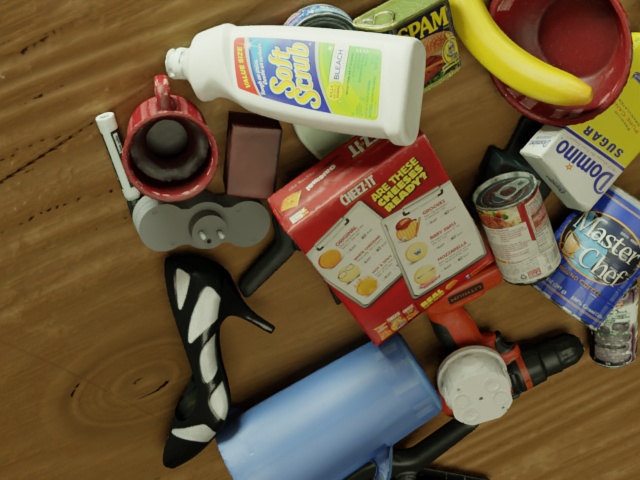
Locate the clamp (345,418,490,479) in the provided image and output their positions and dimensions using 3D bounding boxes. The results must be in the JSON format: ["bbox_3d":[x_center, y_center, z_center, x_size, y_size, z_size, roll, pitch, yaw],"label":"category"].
[{"bbox_3d":[0.113,0.287,1.299,0.210,0.036,0.164,-19,131,10],"label":"clamp"}]

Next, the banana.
[{"bbox_3d":[0.185,-0.195,1.060,0.198,0.037,0.070,51,137,9],"label":"banana"}]

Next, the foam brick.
[{"bbox_3d":[-0.070,-0.087,1.095,0.051,0.053,0.078,2,112,-11],"label":"foam brick"}]

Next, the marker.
[{"bbox_3d":[-0.202,-0.072,1.096,0.020,0.020,0.121,-17,116,-3],"label":"marker"}]

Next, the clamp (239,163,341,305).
[{"bbox_3d":[-0.008,0.001,1.152,0.120,0.039,0.172,10,122,-22],"label":"clamp"}]

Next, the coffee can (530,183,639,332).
[{"bbox_3d":[0.305,0.015,1.175,0.102,0.103,0.140,32,100,-22],"label":"coffee can"}]

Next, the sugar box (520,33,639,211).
[{"bbox_3d":[0.302,-0.124,1.125,0.093,0.048,0.176,43,82,-24],"label":"sugar box"}]

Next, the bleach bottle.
[{"bbox_3d":[-0.030,-0.152,1.017,0.251,0.068,0.102,7,94,19],"label":"bleach bottle"}]

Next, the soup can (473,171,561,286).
[{"bbox_3d":[0.208,-0.011,1.119,0.068,0.068,0.102,-24,118,1],"label":"soup can"}]

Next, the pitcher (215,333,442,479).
[{"bbox_3d":[0.018,0.217,1.204,0.243,0.145,0.149,-32,113,2],"label":"pitcher"}]

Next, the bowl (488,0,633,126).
[{"bbox_3d":[0.247,-0.199,1.073,0.055,0.162,0.162,-30,127,-46],"label":"bowl"}]

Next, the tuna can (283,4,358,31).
[{"bbox_3d":[0.002,-0.191,1.071,0.086,0.034,0.086,-4,115,-9],"label":"tuna can"}]

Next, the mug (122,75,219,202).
[{"bbox_3d":[-0.151,-0.106,1.055,0.093,0.081,0.117,-10,116,-6],"label":"mug"}]

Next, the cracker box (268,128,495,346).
[{"bbox_3d":[0.068,-0.010,1.106,0.164,0.072,0.213,-36,133,1],"label":"cracker box"}]

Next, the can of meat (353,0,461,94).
[{"bbox_3d":[0.089,-0.193,1.059,0.102,0.058,0.084,-33,123,-28],"label":"can of meat"}]

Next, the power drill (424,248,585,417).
[{"bbox_3d":[0.199,0.104,1.229,0.184,0.057,0.187,-24,116,2],"label":"power drill"}]
